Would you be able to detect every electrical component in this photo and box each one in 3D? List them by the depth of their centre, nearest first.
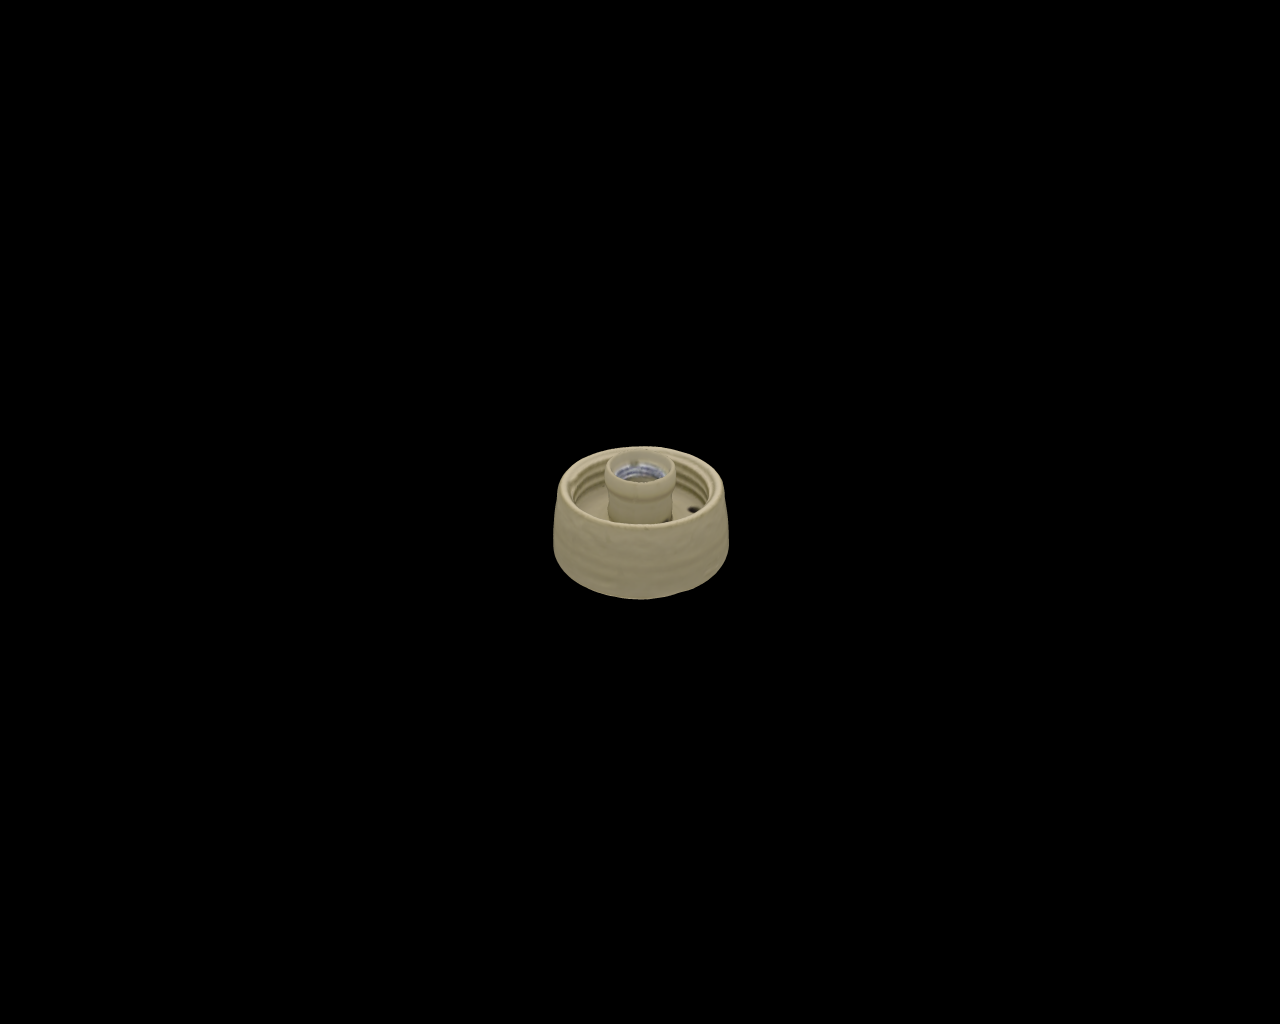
[{"bbox_3d":[0.001,-0.003,0.650,0.108,0.060,0.108,0,32,0],"label":"electrical component"}]
